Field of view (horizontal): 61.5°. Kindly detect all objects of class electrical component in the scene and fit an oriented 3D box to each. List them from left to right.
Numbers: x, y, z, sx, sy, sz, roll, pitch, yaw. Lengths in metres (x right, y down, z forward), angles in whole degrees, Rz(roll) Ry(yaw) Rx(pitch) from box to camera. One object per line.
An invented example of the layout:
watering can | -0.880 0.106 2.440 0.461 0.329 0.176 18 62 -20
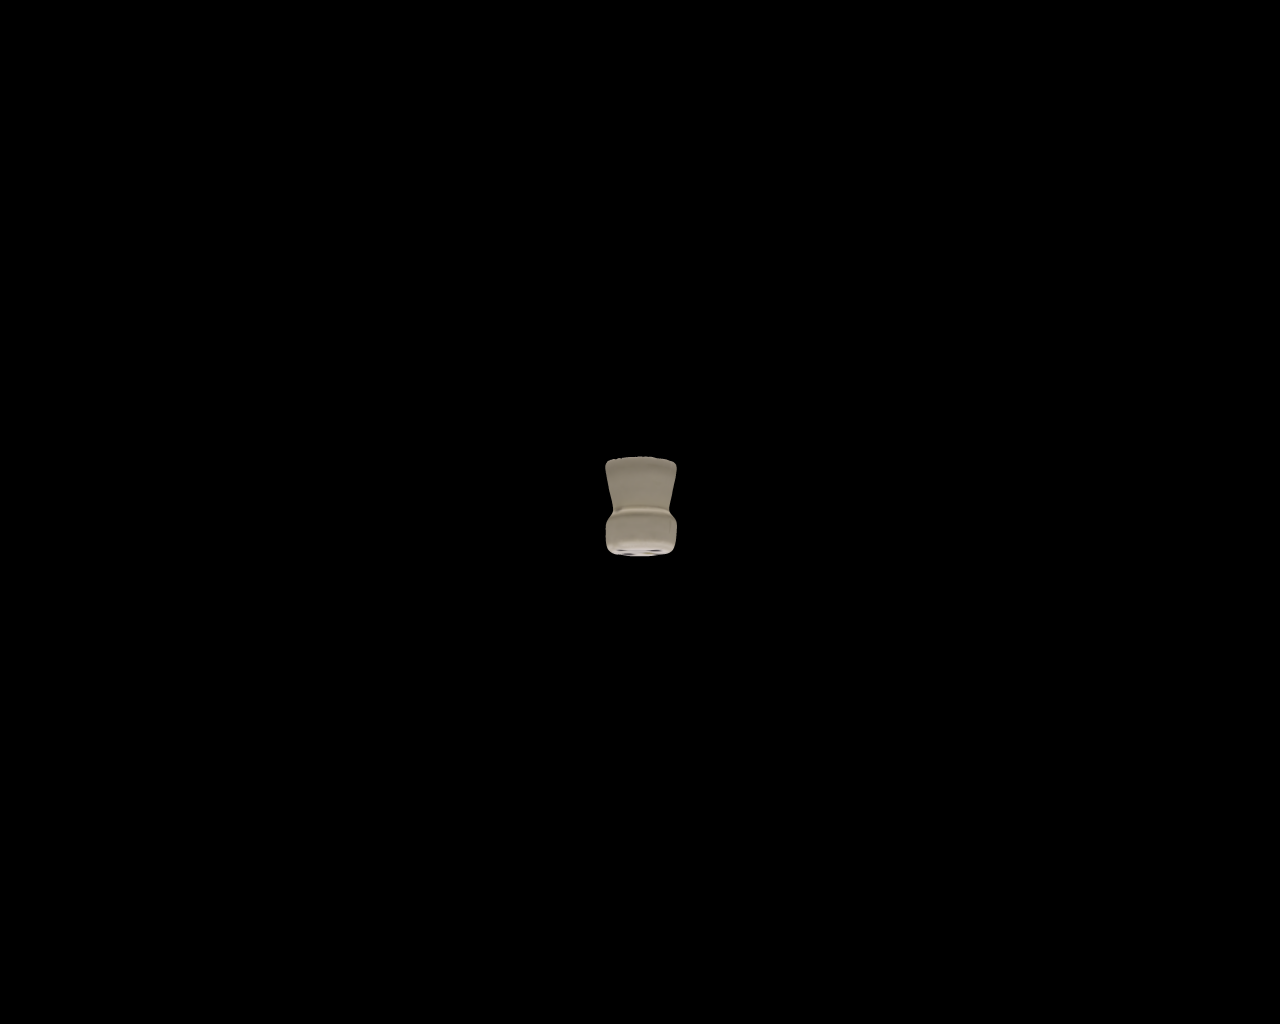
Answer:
electrical component | 0.001 -0.003 0.650 0.045 0.055 0.045 0 -11 0
